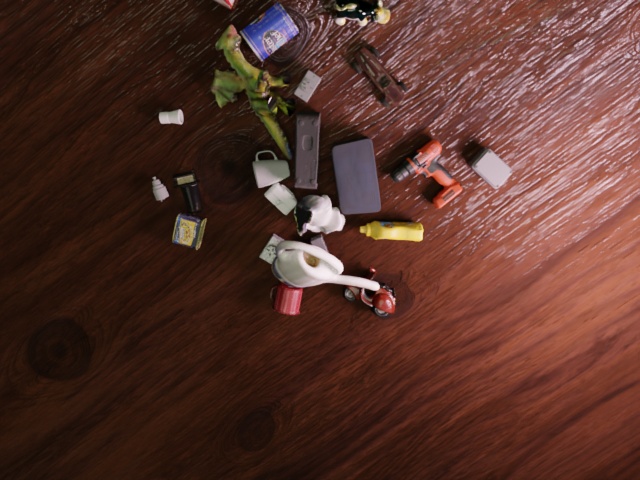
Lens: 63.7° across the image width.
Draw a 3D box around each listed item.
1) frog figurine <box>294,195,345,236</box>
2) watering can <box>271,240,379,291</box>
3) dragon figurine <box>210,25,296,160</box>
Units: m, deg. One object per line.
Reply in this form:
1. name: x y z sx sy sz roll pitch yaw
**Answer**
1. frog figurine: 0.005 -0.081 1.614 0.160 0.134 0.125 -9 40 -33
2. watering can: -0.003 0.098 1.595 0.345 0.106 0.222 30 -30 -24
3. dragon figurine: -0.209 -0.420 1.516 0.244 0.400 0.125 16 45 24
